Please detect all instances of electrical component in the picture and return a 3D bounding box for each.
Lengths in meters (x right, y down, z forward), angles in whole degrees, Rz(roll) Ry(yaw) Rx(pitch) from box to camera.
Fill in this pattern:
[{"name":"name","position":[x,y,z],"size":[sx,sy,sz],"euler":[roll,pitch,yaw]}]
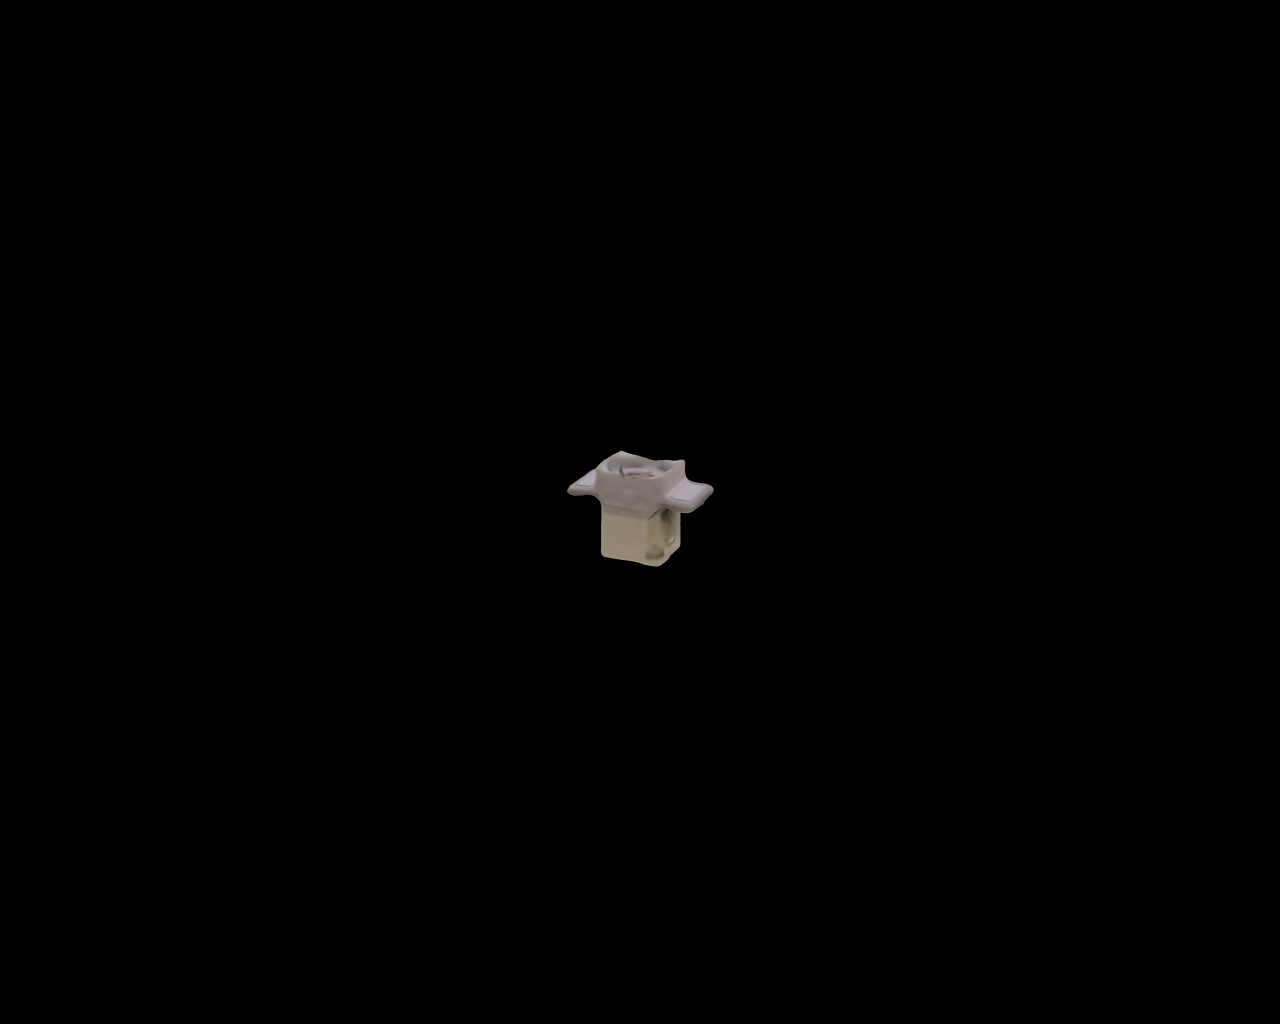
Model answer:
[{"name":"electrical component","position":[0.001,-0.003,0.650],"size":[0.081,0.063,0.042],"euler":[10,24,22]}]
